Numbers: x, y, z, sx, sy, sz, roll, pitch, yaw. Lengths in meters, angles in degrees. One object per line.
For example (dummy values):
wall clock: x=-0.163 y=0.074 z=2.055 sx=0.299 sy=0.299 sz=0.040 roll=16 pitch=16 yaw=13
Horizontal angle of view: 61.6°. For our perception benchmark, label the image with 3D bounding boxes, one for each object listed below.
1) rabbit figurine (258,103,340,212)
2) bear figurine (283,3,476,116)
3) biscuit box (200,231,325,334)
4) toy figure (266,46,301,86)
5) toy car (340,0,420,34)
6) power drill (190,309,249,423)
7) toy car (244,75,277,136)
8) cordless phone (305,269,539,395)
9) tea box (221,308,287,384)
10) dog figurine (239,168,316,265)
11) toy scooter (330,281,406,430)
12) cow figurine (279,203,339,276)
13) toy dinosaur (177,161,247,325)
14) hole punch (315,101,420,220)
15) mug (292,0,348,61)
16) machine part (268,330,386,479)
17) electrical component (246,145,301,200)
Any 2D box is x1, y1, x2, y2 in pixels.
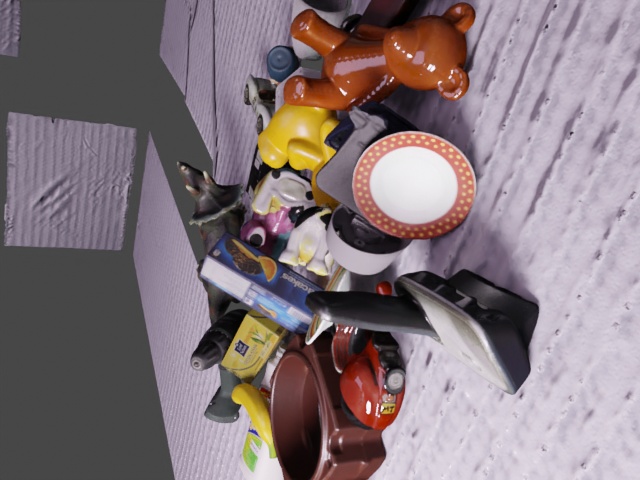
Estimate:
rabbit figurine: x=0.012 y=-0.124 z=0.780 sx=0.162 sy=0.122 sz=0.173 roll=-35 pitch=70 yaw=46
bear figurine: x=0.066 y=-0.204 z=0.604 sx=0.196 sy=0.132 sz=0.120 roll=6 pitch=89 yaw=53
biscuit box: x=-0.078 y=0.070 z=0.815 sx=0.063 sy=0.203 sz=0.059 roll=-60 pitch=1 yaw=-44
toy figure: x=-0.063 y=-0.299 z=0.946 sx=0.057 sy=0.064 sz=0.154 roll=61 pitch=-175 yaw=-4
toy car: x=0.092 y=-0.292 z=0.672 sx=0.089 sy=0.053 sz=0.202 roll=59 pitch=144 yaw=17
power drill: x=-0.193 y=0.252 z=1.054 sx=0.232 sy=0.086 sz=0.207 roll=-59 pitch=-32 yaw=-65
toy car: x=-0.091 y=-0.246 z=1.004 sx=0.056 sy=0.073 sz=0.202 roll=-66 pitch=33 yaw=35
cordless phone: x=0.089 y=0.075 z=0.492 sx=0.147 sy=0.184 sz=0.088 roll=34 pitch=113 yaw=60
tea box: x=-0.101 y=0.165 z=0.939 sx=0.098 sy=0.068 sz=0.169 roll=-50 pitch=-8 yaw=-49
dog figurine: x=-0.089 y=-0.014 z=0.939 sx=0.219 sy=0.108 sz=0.191 roll=155 pitch=130 yaw=-71
toy scooter: x=0.065 y=0.129 z=0.659 sx=0.184 sy=0.075 sz=0.135 roll=-105 pitch=32 yaw=-41
cow figurine: x=-0.003 y=-0.003 z=0.764 sx=0.167 sy=0.068 sz=0.098 roll=18 pitch=-91 yaw=-84
toy dinosaur: x=-0.205 y=0.035 z=1.110 sx=0.192 sy=0.131 sz=0.404 roll=-146 pitch=51 yaw=-84
hole punch: x=0.068 y=-0.098 z=0.623 sx=0.116 sy=0.142 sz=0.092 roll=-43 pitch=22 yaw=35
mug: x=-0.013 y=-0.350 z=0.858 sx=0.107 sy=0.081 sz=0.110 roll=114 pitch=143 yaw=-51
machine part: x=0.000 y=0.247 z=0.760 sx=0.201 sy=0.087 sz=0.201 roll=-61 pitch=36 yaw=39
electrical component: x=-0.087 y=-0.120 z=1.002 sx=0.115 sy=0.058 sz=0.134 roll=57 pitch=136 yaw=47
